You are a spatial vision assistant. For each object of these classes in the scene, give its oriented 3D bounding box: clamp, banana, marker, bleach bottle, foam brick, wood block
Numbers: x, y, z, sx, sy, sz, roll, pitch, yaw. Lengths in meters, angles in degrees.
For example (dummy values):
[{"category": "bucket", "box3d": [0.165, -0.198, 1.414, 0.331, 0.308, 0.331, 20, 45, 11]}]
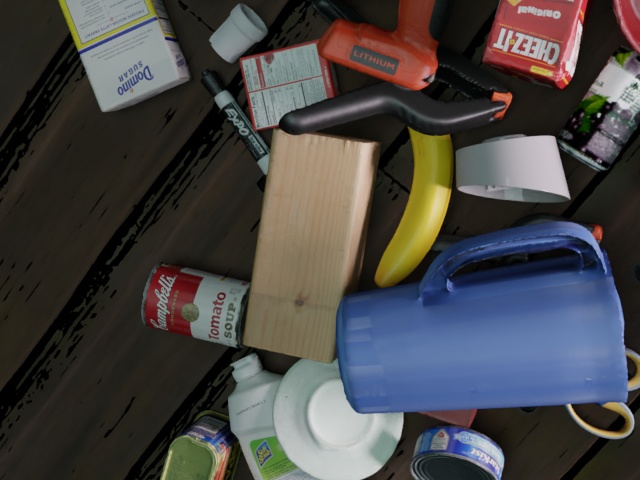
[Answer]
[{"category": "clamp", "box3d": [0.071, -0.155, 0.985, 0.210, 0.036, 0.164, 7, 62, -5]}, {"category": "clamp", "box3d": [0.185, 0.034, 1.000, 0.172, 0.039, 0.120, -15, 99, 22]}, {"category": "banana", "box3d": [0.090, -0.051, 1.004, 0.070, 0.037, 0.198, 1, 83, 19]}, {"category": "marker", "box3d": [-0.081, -0.118, 1.058, 0.020, 0.020, 0.121, -36, 87, 15]}, {"category": "bleach bottle", "box3d": [-0.014, 0.226, 1.060, 0.103, 0.068, 0.251, -28, 86, 11]}, {"category": "foam brick", "box3d": [0.116, 0.140, 1.021, 0.078, 0.053, 0.051, 17, 100, 11]}, {"category": "wood block", "box3d": [-0.007, 0.001, 1.017, 0.091, 0.090, 0.206, 11, 98, 12]}]

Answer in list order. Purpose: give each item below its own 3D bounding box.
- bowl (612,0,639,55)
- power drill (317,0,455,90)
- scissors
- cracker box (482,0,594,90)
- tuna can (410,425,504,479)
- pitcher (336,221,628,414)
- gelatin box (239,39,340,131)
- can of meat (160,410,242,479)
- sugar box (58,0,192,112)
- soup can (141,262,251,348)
[{"category": "bowl", "box3d": [0.318, -0.219, 0.914, 0.162, 0.055, 0.162, -1, 99, -5]}, {"category": "power drill", "box3d": [0.060, -0.234, 0.899, 0.184, 0.057, 0.188, 21, 117, 3]}, {"category": "scissors", "box3d": [0.219, 0.108, 0.996, 0.201, 0.016, 0.096, 37, 98, -2]}, {"category": "cracker box", "box3d": [0.209, -0.238, 0.897, 0.072, 0.164, 0.214, 19, 100, 13]}, {"category": "tuna can", "box3d": [0.130, 0.211, 1.011, 0.086, 0.033, 0.086, 13, 143, 10]}, {"category": "pitcher", "box3d": [0.138, 0.078, 0.928, 0.243, 0.145, 0.149, -7, 77, 9]}, {"category": "gelatin box", "box3d": [-0.028, -0.150, 1.036, 0.089, 0.030, 0.073, -11, 95, 15]}, {"category": "can of meat", "box3d": [-0.123, 0.233, 1.075, 0.057, 0.084, 0.102, 18, 100, 11]}, {"category": "sugar box", "box3d": [-0.203, -0.226, 1.064, 0.093, 0.048, 0.176, -20, 95, 15]}, {"category": "soup can", "box3d": [-0.118, 0.065, 1.064, 0.102, 0.068, 0.068, 12, 99, 12]}]
